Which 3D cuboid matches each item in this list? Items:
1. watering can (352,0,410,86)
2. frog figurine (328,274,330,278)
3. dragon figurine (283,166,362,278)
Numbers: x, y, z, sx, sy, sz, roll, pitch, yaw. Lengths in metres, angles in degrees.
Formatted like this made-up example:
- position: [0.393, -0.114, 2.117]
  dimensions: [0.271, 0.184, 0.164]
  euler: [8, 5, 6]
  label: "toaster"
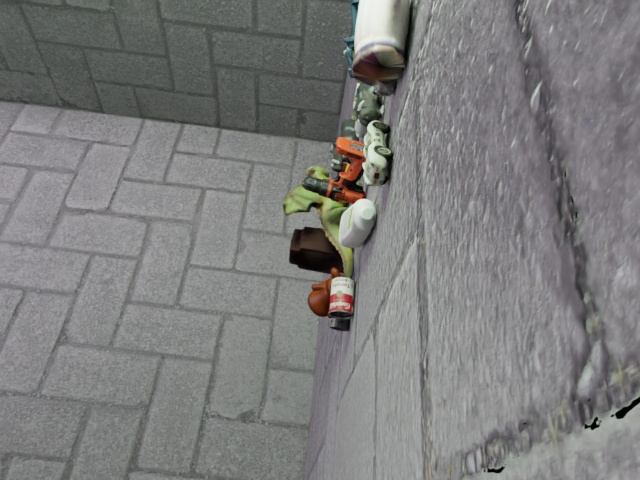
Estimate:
- position: [0.128, -0.438, 0.994]
  dimensions: [0.345, 0.104, 0.226]
  euler: [124, 152, -80]
  label: "watering can"
- position: [0.040, 0.059, 1.940]
  dimensions: [0.139, 0.123, 0.156]
  euler: [-32, -52, -48]
  label: "frog figurine"
- position: [0.005, -0.079, 1.563]
  dimensions: [0.119, 0.243, 0.420]
  euler: [106, 174, -50]
  label: "dragon figurine"
